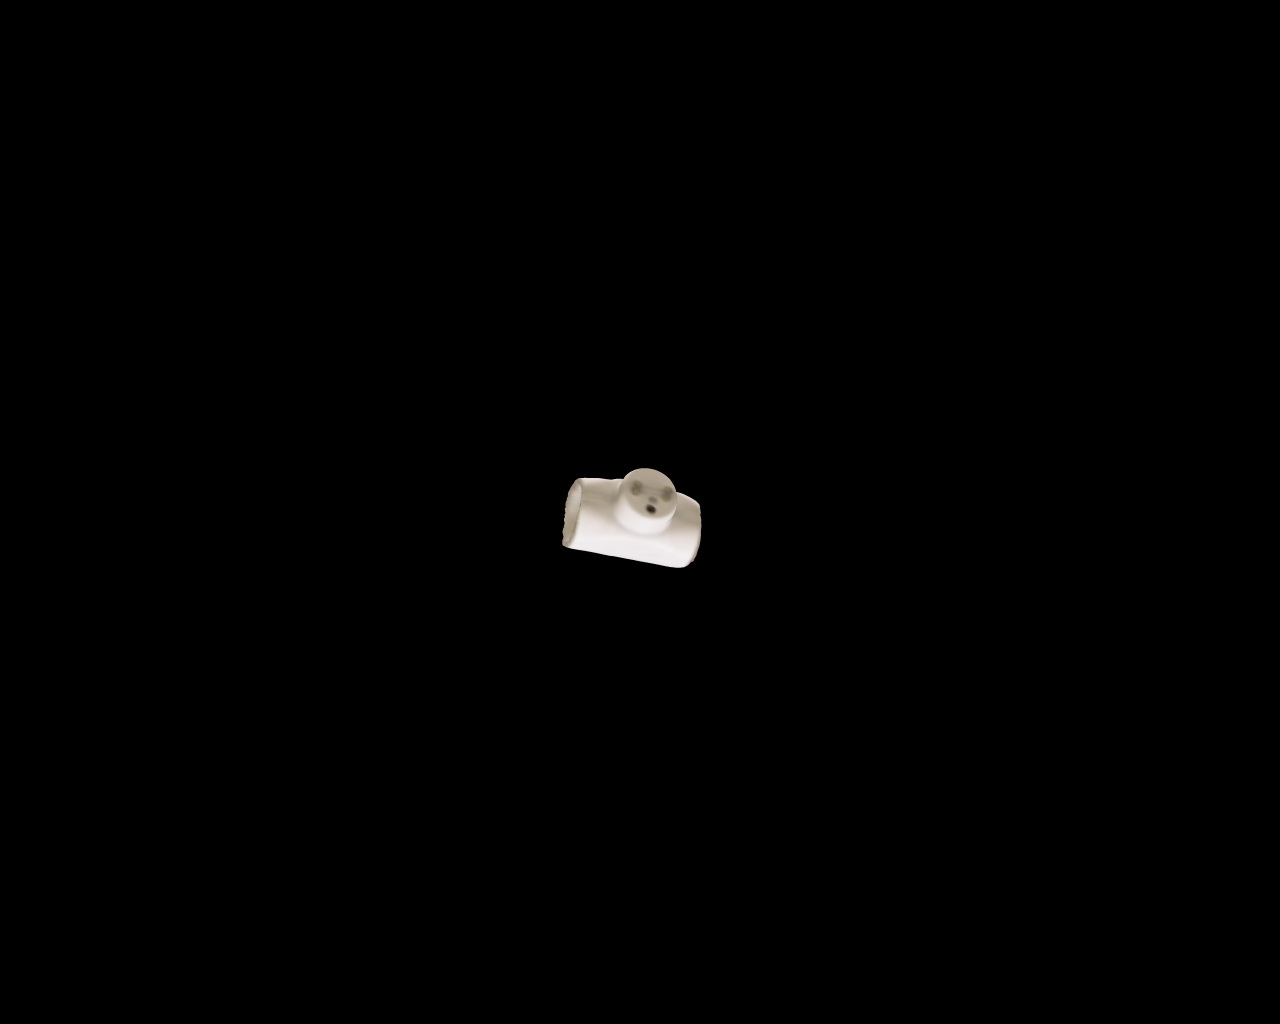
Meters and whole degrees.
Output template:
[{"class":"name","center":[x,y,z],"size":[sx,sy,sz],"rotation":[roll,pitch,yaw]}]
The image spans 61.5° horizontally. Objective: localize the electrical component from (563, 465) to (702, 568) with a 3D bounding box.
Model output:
[{"class":"electrical component","center":[0.001,-0.003,0.650],"size":[0.077,0.044,0.079],"rotation":[11,-35,-16]}]
